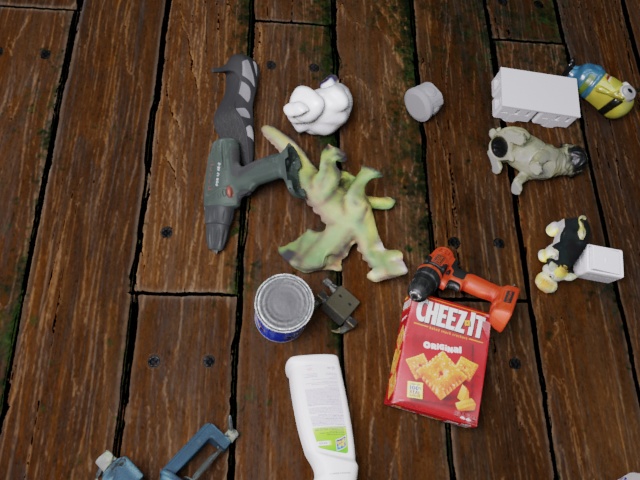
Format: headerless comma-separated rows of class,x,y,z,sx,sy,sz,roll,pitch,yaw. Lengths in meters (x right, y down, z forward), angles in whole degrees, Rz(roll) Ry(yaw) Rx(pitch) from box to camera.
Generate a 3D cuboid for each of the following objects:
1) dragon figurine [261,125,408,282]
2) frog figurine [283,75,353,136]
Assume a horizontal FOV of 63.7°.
dragon figurine,0.003,-0.052,1.043,0.412,0.120,0.245,28,78,12
frog figurine,-0.002,-0.273,1.081,0.136,0.162,0.121,-20,107,20
